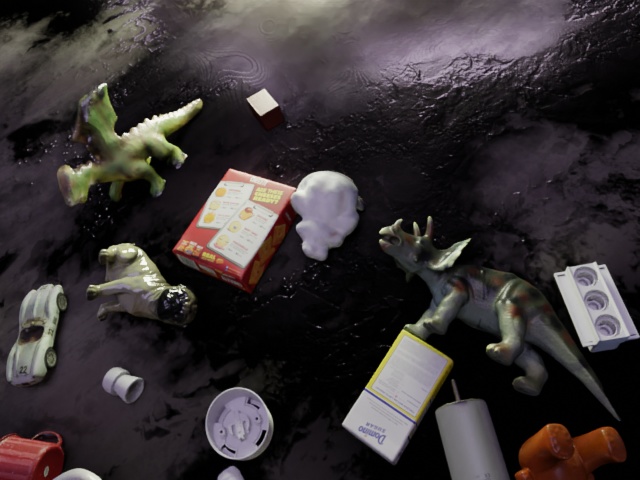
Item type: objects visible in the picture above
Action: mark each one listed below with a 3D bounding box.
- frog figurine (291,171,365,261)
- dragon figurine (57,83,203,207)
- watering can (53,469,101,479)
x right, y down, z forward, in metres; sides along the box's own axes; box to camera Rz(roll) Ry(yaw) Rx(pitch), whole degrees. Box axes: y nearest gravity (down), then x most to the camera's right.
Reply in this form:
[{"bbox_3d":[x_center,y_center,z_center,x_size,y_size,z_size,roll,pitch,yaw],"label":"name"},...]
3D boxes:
[{"bbox_3d":[0.003,-0.049,0.966,0.138,0.120,0.163,30,55,7],"label":"frog figurine"},{"bbox_3d":[-0.413,-0.228,1.112,0.122,0.238,0.418,11,63,25],"label":"dragon figurine"},{"bbox_3d":[-0.380,0.506,0.695,0.224,0.102,0.355,-15,57,5],"label":"watering can"}]
